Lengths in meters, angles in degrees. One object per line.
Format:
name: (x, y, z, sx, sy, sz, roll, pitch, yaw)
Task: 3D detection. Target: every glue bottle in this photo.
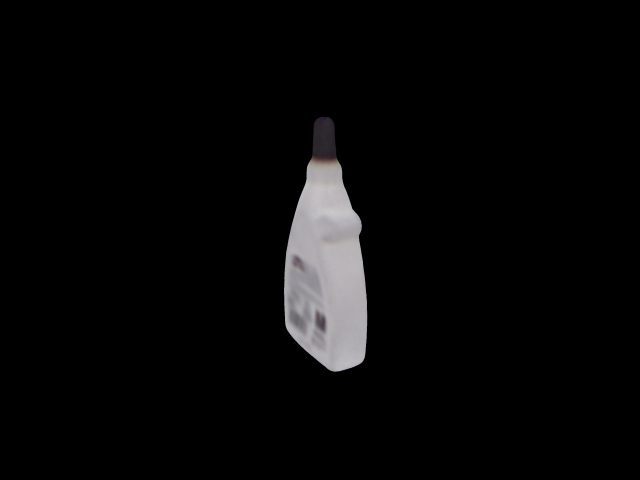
glue bottle: (0.004, 0.001, 0.400, 0.037, 0.173, 0.077, -14, 27, -29)
